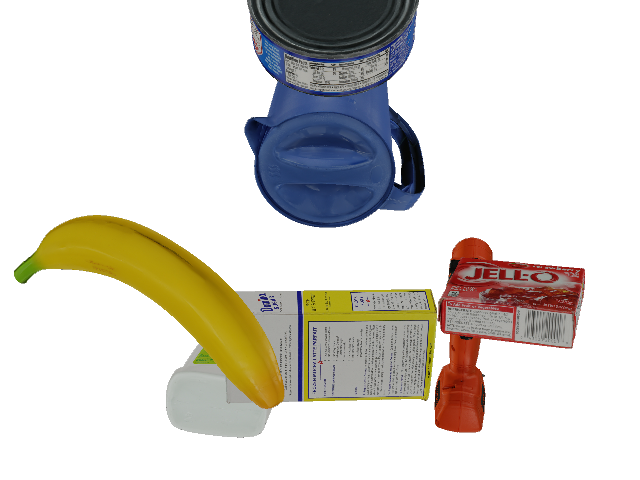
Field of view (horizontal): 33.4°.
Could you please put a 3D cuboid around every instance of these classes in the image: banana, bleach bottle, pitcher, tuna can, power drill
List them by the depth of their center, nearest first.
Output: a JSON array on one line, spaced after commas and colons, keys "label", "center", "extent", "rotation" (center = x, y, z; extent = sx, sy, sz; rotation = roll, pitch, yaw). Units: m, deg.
[{"label": "tuna can", "center": [0.006, -0.115, 0.542], "extent": [0.086, 0.086, 0.034], "rotation": [0, -32, 1]}, {"label": "banana", "center": [-0.100, 0.032, 0.663], "extent": [0.198, 0.070, 0.037], "rotation": [26, 27, 16]}, {"label": "pitcher", "center": [0.020, -0.130, 1.088], "extent": [0.145, 0.149, 0.242], "rotation": [-13, 36, 15]}, {"label": "bleach bottle", "center": [-0.084, 0.116, 1.124], "extent": [0.102, 0.068, 0.250], "rotation": [7, 20, 4]}, {"label": "power drill", "center": [0.158, 0.110, 1.154], "extent": [0.057, 0.188, 0.184], "rotation": [7, 25, 8]}]

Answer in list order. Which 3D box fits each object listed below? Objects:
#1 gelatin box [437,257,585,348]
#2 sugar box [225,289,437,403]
[{"label": "gelatin box", "center": [0.130, 0.040, 0.722], "extent": [0.089, 0.030, 0.073], "rotation": [6, 23, 17]}, {"label": "sugar box", "center": [0.007, 0.089, 0.907], "extent": [0.176, 0.093, 0.048], "rotation": [1, 28, 0]}]
